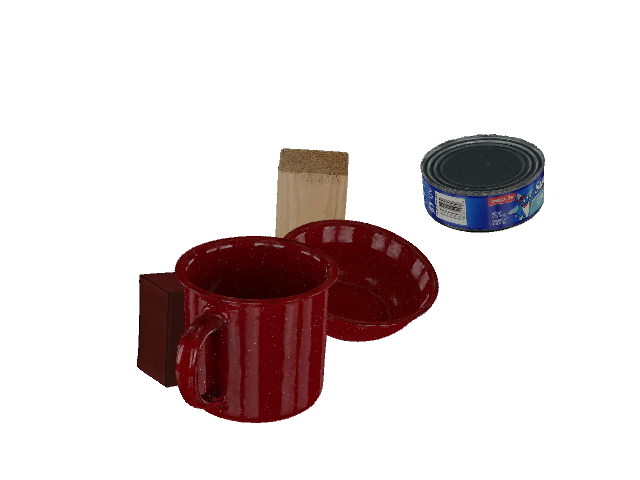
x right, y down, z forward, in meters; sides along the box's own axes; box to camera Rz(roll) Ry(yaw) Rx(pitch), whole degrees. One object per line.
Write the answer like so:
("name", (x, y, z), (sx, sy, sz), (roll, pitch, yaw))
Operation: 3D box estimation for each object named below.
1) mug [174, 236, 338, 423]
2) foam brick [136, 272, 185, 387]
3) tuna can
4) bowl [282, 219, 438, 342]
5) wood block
("mug", (-0.043, 0.056, 0.610), (0.093, 0.081, 0.117), (13, 25, 24))
("foam brick", (-0.109, 0.067, 0.836), (0.052, 0.078, 0.051), (-5, 14, -34))
("tuna can", (0.114, -0.041, 0.750), (0.086, 0.034, 0.086), (-6, 31, 4))
("bowl", (0.030, 0.048, 1.036), (0.162, 0.055, 0.162), (8, 35, -6))
("wood block", (-0.014, -0.007, 1.398), (0.090, 0.206, 0.091), (4, 24, 0))
